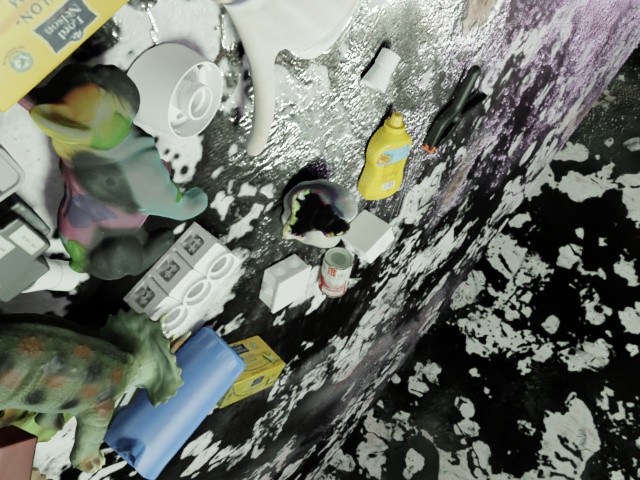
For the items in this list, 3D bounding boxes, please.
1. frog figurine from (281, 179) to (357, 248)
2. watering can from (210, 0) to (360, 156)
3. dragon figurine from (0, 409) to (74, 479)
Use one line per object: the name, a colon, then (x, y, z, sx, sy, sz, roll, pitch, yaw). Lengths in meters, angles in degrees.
frog figurine: (0.003, -0.046, 0.923, 0.137, 0.123, 0.160, -25, -3, 11)
watering can: (-0.042, -0.254, 0.561, 0.105, 0.344, 0.224, 38, 16, 26)
dragon figurine: (-0.401, 0.314, 0.704, 0.123, 0.245, 0.403, 27, -14, 30)
